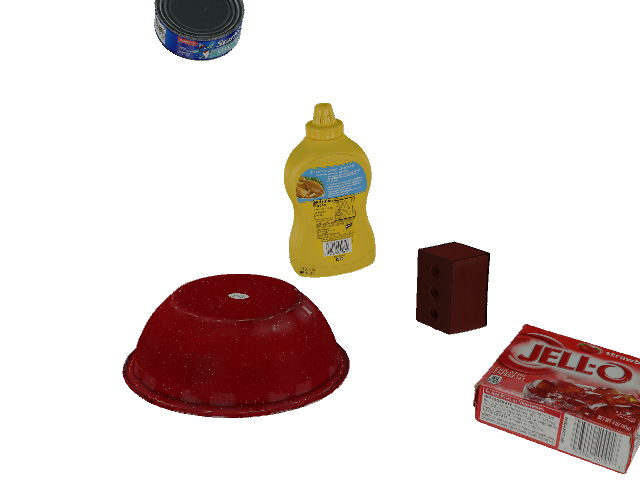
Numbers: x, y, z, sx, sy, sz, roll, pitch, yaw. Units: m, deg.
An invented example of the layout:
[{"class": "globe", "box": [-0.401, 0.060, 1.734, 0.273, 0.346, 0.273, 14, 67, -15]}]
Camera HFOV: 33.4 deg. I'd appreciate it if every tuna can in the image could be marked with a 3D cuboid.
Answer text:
[{"class": "tuna can", "box": [-0.118, -0.215, 1.034, 0.086, 0.086, 0.034, 0, -33, -11]}]

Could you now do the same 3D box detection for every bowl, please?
[{"class": "bowl", "box": [-0.059, 0.064, 0.754, 0.162, 0.055, 0.162, 1, 18, 0]}]

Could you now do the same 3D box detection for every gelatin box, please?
[{"class": "gelatin box", "box": [0.140, 0.085, 0.596, 0.089, 0.030, 0.073, 17, 32, 27]}]

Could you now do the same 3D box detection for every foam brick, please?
[{"class": "foam brick", "box": [0.130, 0.046, 1.052, 0.051, 0.078, 0.053, -12, 20, -34]}]

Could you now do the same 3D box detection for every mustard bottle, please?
[{"class": "mustard bottle", "box": [0.009, -0.057, 1.174, 0.096, 0.192, 0.058, -9, 25, -11]}]
